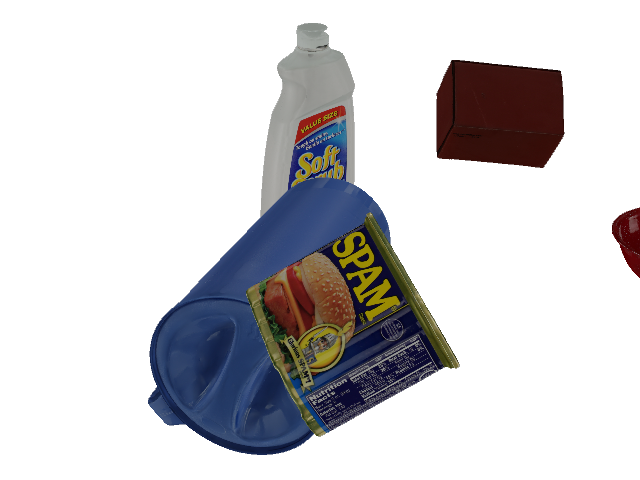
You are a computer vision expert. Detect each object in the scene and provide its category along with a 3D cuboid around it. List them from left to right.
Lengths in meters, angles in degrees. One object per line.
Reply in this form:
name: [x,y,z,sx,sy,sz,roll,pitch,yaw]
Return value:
pitcher: [-0.033,0.049,0.843,0.149,0.145,0.242,12,30,14]
bleach bottle: [-0.016,-0.090,1.069,0.102,0.251,0.068,-9,29,-17]
can of meat: [0.014,0.045,0.577,0.084,0.057,0.102,-30,39,3]
foam brick: [0.122,-0.086,0.732,0.078,0.051,0.053,5,-22,-5]
bowl: [0.395,0.017,1.153,0.162,0.055,0.162,0,26,0]
